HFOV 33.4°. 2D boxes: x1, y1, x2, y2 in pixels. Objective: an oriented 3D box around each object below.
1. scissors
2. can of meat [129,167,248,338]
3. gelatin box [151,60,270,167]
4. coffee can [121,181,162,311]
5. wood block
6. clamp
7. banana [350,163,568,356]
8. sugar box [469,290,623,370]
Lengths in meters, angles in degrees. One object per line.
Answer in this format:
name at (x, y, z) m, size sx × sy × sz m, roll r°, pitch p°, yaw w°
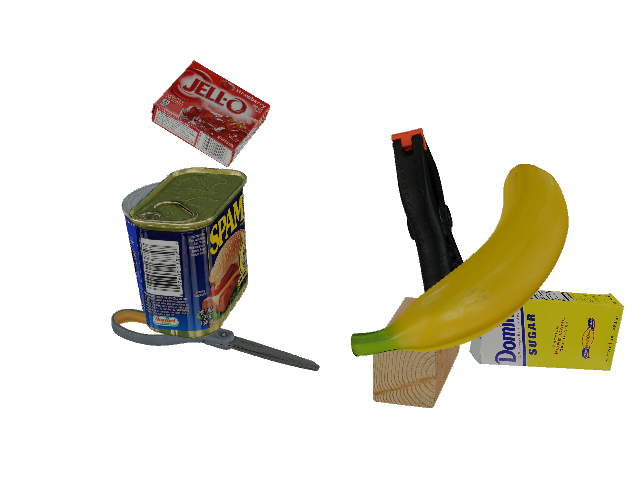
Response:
scissors at (-0.097, 0.082, 1.022) m, size 0.202 × 0.016 × 0.096 m, roll 8°, pitch 30°, yaw 2°
can of meat at (-0.085, 0.007, 0.724) m, size 0.057 × 0.084 × 0.102 m, roll 4°, pitch 24°, yaw 14°
gelatin box at (-0.104, -0.122, 1.013) m, size 0.089 × 0.073 × 0.030 m, roll 32°, pitch -37°, yaw 3°
coffee can at (-0.165, 0.014, 1.222) m, size 0.103 × 0.140 × 0.103 m, roll -5°, pitch 26°, yaw 2°
wood block at (0.146, 0.162, 1.584) m, size 0.091 × 0.090 × 0.205 m, roll 4°, pitch 18°, yaw 16°
clamp at (0.094, -0.006, 0.909) m, size 0.039 × 0.171 × 0.120 m, roll -17°, pitch 20°, yaw 12°
banana at (0.094, 0.005, 0.575) m, size 0.070 × 0.037 × 0.197 m, roll 15°, pitch 36°, yaw 32°
sugar box at (0.282, 0.111, 1.336) m, size 0.176 × 0.093 × 0.048 m, roll 2°, pitch 18°, yaw -11°
